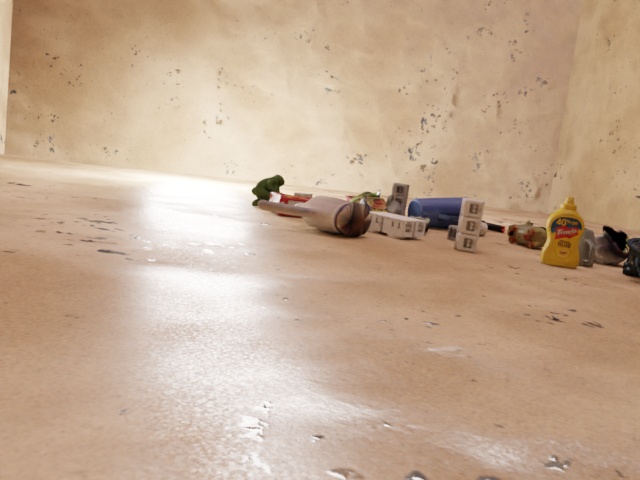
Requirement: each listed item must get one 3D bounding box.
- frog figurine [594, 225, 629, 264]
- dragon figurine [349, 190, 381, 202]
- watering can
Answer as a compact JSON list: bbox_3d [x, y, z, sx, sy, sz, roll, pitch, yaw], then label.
[{"bbox_3d":[0.874,0.032,1.617,0.138,0.124,0.156,-6,-23,-29],"label":"frog figurine"},{"bbox_3d":[0.121,-0.142,2.067,0.243,0.121,0.412,0,7,8],"label":"dragon figurine"},{"bbox_3d":[0.005,-0.076,1.504,0.225,0.103,0.348,15,10,40],"label":"watering can"}]
